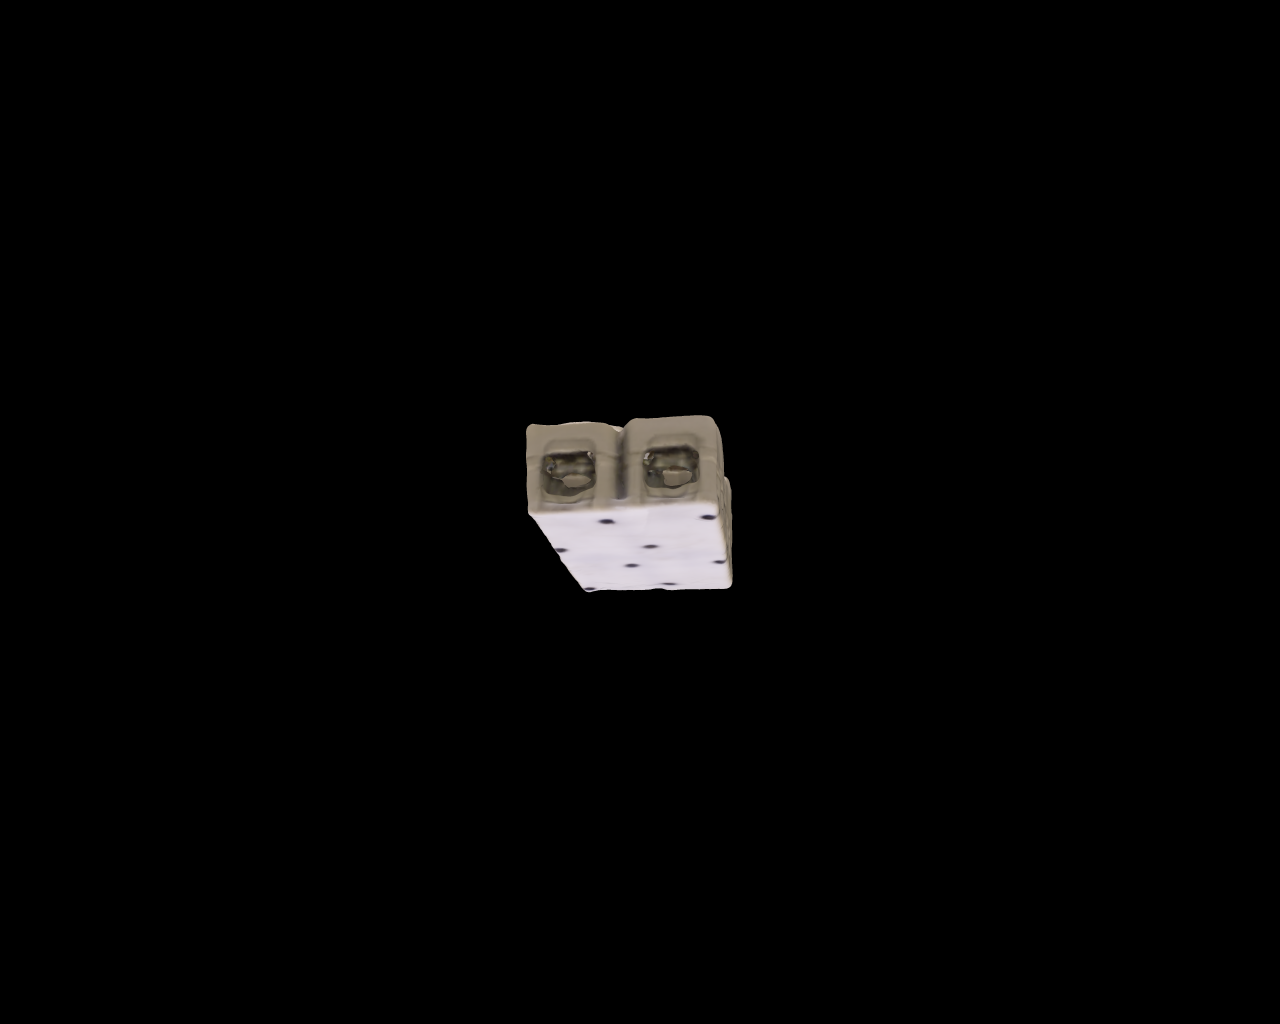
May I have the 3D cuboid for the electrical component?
[{"bbox_3d":[0.001,-0.003,0.650,0.105,0.060,0.186,-2,-18,7],"label":"electrical component"}]
